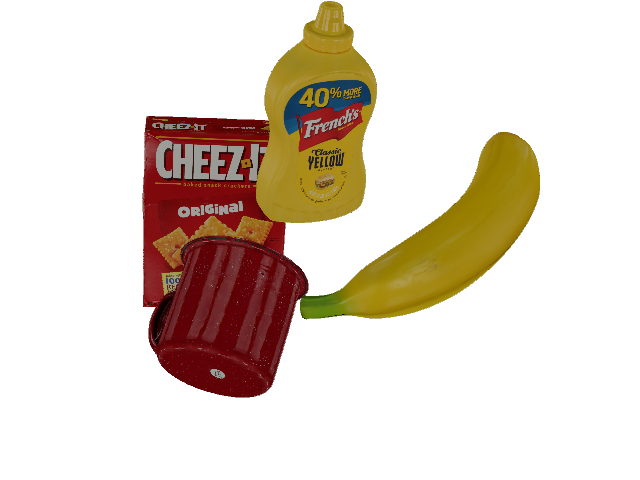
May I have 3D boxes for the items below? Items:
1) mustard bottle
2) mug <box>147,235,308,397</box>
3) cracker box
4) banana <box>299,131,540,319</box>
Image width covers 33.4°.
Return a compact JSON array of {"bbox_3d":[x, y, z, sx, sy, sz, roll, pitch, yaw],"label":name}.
[{"bbox_3d":[-0.001,-0.109,0.905,0.096,0.192,0.058,-7,35,-21],"label":"mustard bottle"},{"bbox_3d":[-0.073,0.056,0.734,0.117,0.081,0.093,-4,-34,32],"label":"mug"},{"bbox_3d":[-0.122,-0.029,1.230,0.164,0.214,0.072,1,22,-8],"label":"cracker box"},{"bbox_3d":[0.073,-0.011,0.564,0.070,0.037,0.197,20,40,34],"label":"banana"}]
